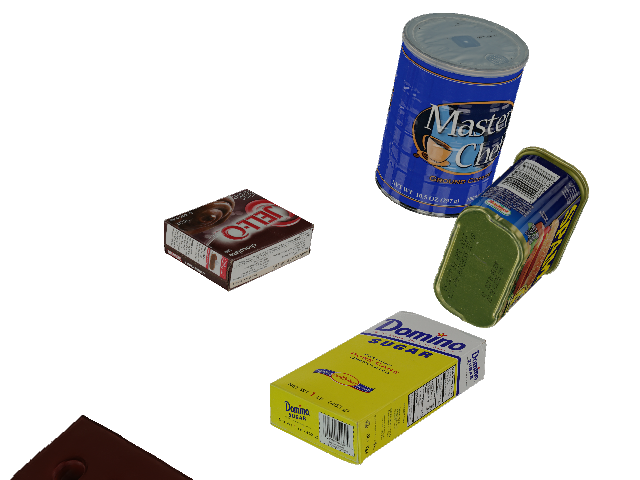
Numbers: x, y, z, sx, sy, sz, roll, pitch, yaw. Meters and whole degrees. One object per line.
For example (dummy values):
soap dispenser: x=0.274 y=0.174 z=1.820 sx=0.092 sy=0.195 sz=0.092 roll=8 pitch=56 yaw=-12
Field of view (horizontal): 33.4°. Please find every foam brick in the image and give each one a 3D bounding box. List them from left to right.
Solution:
foam brick: x=-0.085 y=0.121 z=0.445 sx=0.078 sy=0.051 sz=0.052 roll=23 pitch=45 yaw=28

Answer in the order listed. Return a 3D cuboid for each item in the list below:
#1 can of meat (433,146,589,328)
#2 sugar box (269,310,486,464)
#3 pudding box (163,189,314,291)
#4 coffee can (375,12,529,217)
can of meat: x=0.127 y=0.000 z=0.721 sx=0.057 sy=0.102 sz=0.083 roll=35 pitch=49 yaw=21
sugar box: x=0.051 y=0.115 z=0.880 sx=0.093 sy=0.048 sz=0.175 roll=19 pitch=32 yaw=36
pudding box: x=-0.076 y=-0.003 z=0.993 sx=0.090 sy=0.039 sz=0.113 roll=27 pitch=37 yaw=32
coffee can: x=0.107 y=-0.105 z=0.895 sx=0.102 sy=0.140 sz=0.103 roll=6 pitch=36 yaw=-5
